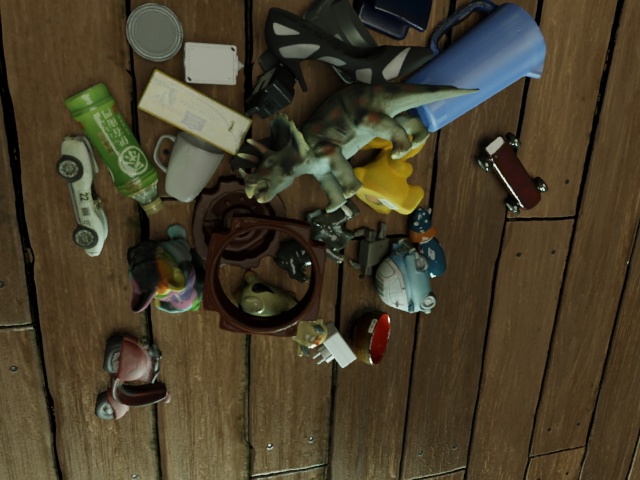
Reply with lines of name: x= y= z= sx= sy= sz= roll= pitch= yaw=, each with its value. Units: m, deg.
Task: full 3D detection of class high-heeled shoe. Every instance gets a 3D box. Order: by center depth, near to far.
high-heeled shoe: x=0.042 y=-0.313 z=0.833 sx=0.249 sy=0.086 sz=0.145 roll=-11 pitch=128 yaw=13

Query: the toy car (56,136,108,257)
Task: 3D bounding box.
toy car: x=-0.386 y=-0.070 z=0.883 sx=0.056 sy=0.074 sz=0.201 roll=-9 pitch=111 yaw=-13

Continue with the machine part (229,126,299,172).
machine part: x=-0.097 y=-0.158 z=0.965 sx=0.139 sy=0.039 sz=0.084 roll=-18 pitch=121 yaw=-13

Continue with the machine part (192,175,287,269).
machine part: x=-0.150 y=-0.032 z=0.982 sx=0.179 sy=0.056 sz=0.179 roll=-5 pitch=111 yaw=-14

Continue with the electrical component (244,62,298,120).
electrical component: x=-0.082 y=-0.237 z=0.887 sx=0.075 sy=0.119 sz=0.047 roll=-22 pitch=130 yaw=36

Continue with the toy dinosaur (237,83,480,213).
toy dinosaur: x=0.048 y=-0.185 z=0.891 sx=0.405 sy=0.131 sz=0.192 roll=-39 pitch=92 yaw=-4

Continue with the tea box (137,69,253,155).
tea box: x=-0.205 y=-0.210 z=0.879 sx=0.169 sy=0.098 sz=0.068 roll=24 pitch=100 yaw=-22

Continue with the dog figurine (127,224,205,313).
dog figurine: x=-0.255 y=0.072 z=0.897 sx=0.108 sy=0.219 sz=0.191 roll=-24 pitch=113 yaw=-5

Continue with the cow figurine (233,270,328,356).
cow figurine: x=-0.067 y=0.145 z=1.031 sx=0.195 sy=0.127 sz=0.085 roll=31 pitch=100 yaw=-22

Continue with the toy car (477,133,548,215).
toy car: x=0.399 y=-0.138 z=1.118 sx=0.089 sy=0.053 sz=0.202 roll=-40 pitch=119 yaw=11

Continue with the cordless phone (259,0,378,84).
cordless phone: x=-0.001 y=-0.317 z=0.928 sx=0.184 sy=0.089 sz=0.146 roll=-37 pitch=117 yaw=10

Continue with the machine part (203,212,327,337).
machine part: x=-0.094 y=0.059 z=0.923 sx=0.201 sy=0.087 sz=0.200 roll=7 pitch=97 yaw=-7

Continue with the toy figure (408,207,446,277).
toy figure: x=0.217 y=0.004 z=1.108 sx=0.058 sy=0.064 sz=0.154 roll=-13 pitch=112 yaw=27

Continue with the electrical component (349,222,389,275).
electrical component: x=0.098 y=0.017 z=1.086 sx=0.078 sy=0.045 sz=0.102 roll=-20 pitch=120 yaw=-41

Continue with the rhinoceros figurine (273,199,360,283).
rhinoceros figurine: x=-0.002 y=-0.003 z=1.034 sx=0.190 sy=0.073 sz=0.112 roll=-36 pitch=104 yaw=-1

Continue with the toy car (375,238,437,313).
toy car: x=0.164 y=0.084 z=1.083 sx=0.103 sy=0.109 sz=0.161 roll=-23 pitch=124 yaw=-11

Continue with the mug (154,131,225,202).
mug: x=-0.232 y=-0.124 z=0.913 sx=0.109 sy=0.081 sz=0.107 roll=23 pitch=108 yaw=-11

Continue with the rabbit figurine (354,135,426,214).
rabbit figurine: x=0.128 y=-0.151 z=1.013 sx=0.162 sy=0.122 sz=0.173 roll=34 pitch=82 yaw=-15

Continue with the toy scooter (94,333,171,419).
toy scooter: x=-0.343 y=0.260 z=1.013 sx=0.135 sy=0.075 sz=0.183 roll=9 pitch=109 yaw=-19

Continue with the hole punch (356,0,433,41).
hole punch: x=0.134 y=-0.416 z=0.921 sx=0.142 sy=0.092 sz=0.115 roll=14 pitch=100 yaw=-18
